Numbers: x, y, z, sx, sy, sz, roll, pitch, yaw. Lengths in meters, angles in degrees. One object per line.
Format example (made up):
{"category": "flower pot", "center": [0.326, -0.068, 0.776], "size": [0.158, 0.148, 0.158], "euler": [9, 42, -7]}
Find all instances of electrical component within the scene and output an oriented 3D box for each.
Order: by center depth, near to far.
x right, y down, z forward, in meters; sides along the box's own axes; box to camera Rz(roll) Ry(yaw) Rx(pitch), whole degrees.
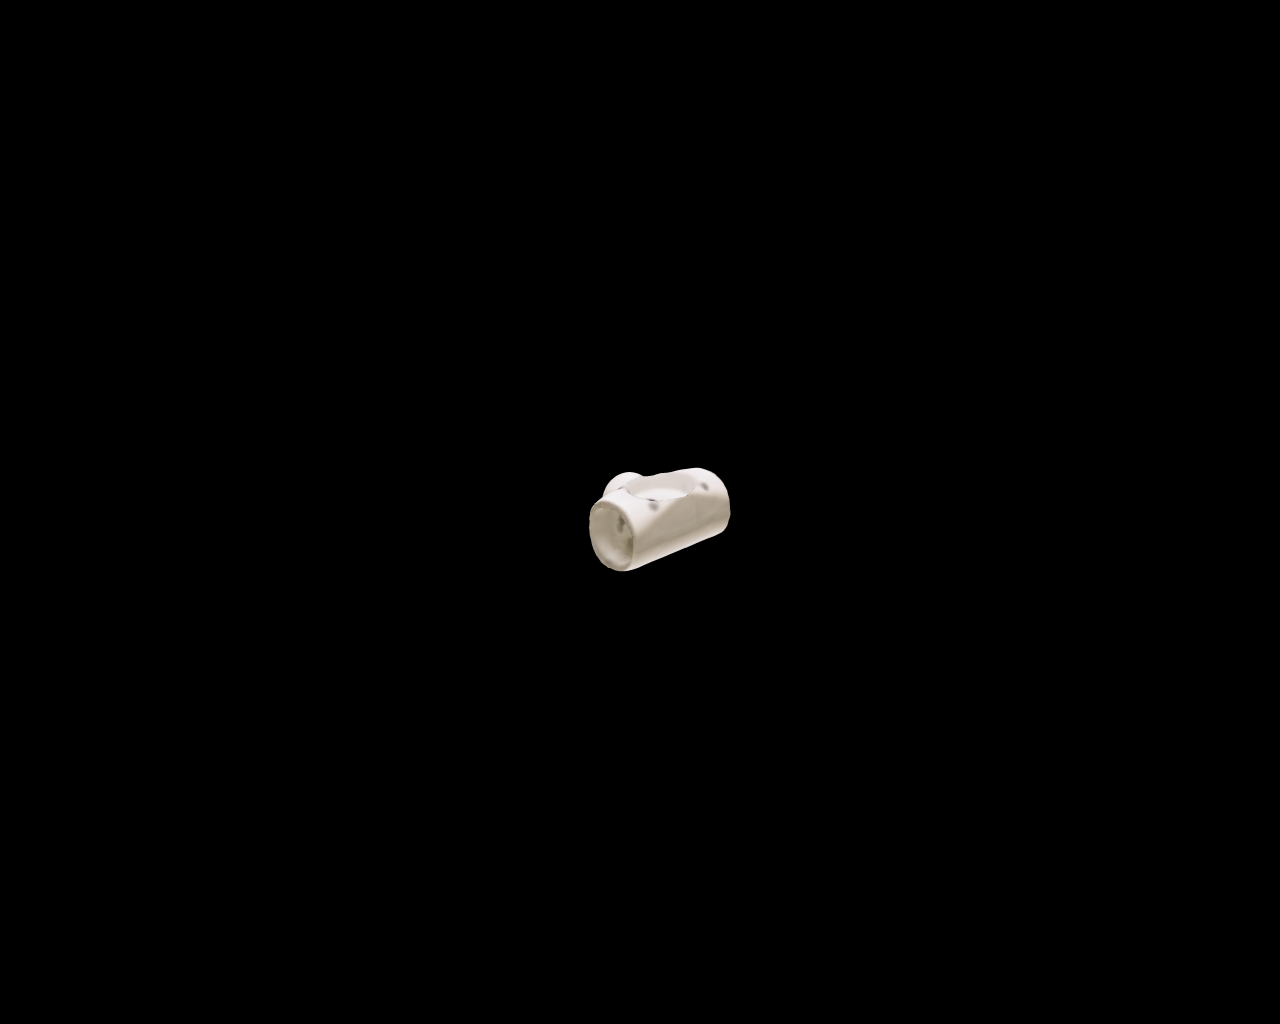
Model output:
{"category": "electrical component", "center": [0.001, -0.003, 0.650], "size": [0.077, 0.044, 0.079], "euler": [-20, 32, -36]}
